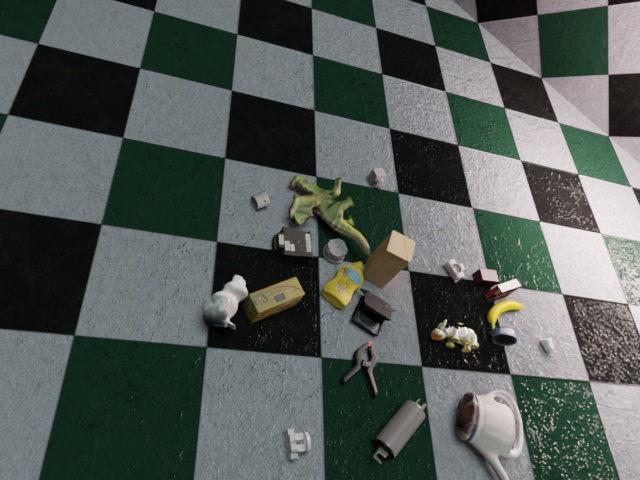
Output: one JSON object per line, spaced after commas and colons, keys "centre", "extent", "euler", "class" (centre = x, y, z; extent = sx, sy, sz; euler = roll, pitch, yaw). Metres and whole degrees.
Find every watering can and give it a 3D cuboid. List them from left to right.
{"centre": [0.527, 0.616, 1.588], "extent": [0.224, 0.102, 0.356], "euler": [23, 52, -7], "class": "watering can"}

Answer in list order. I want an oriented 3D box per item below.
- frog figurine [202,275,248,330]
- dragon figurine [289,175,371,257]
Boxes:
{"centre": [-0.278, 0.177, 1.510], "extent": [0.123, 0.135, 0.161], "euler": [3, 74, 12], "class": "frog figurine"}
{"centre": [0.006, -0.092, 1.829], "extent": [0.244, 0.119, 0.419], "euler": [-11, 55, -21], "class": "dragon figurine"}
